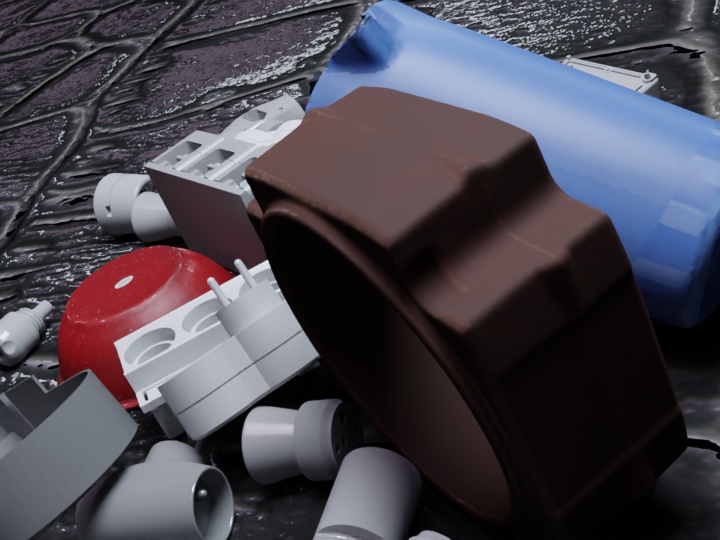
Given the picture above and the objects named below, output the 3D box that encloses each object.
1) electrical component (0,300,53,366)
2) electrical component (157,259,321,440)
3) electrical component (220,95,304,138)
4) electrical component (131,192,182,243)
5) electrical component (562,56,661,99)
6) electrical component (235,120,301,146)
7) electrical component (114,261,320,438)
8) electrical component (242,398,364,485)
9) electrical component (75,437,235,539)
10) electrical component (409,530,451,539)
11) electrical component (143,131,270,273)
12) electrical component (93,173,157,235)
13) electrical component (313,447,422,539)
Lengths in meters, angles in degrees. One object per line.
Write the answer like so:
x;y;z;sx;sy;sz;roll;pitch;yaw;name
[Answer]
-0.270;0.047;0.860;0.035;0.035;0.061;-1;35;35;electrical component
-0.059;0.030;0.625;0.138;0.073;0.052;-34;2;-8;electrical component
-0.079;-0.119;0.976;0.077;0.043;0.079;-35;31;-18;electrical component
-0.157;-0.045;0.919;0.065;0.044;0.044;1;38;29;electrical component
0.169;-0.103;0.760;0.062;0.061;0.096;-39;40;-24;electrical component
-0.058;-0.086;0.899;0.138;0.052;0.073;-9;33;24;electrical component
-0.086;0.050;0.691;0.121;0.063;0.078;-29;30;-7;electrical component
-0.031;0.095;0.599;0.055;0.045;0.045;-9;33;25;electrical component
-0.110;0.124;0.611;0.077;0.043;0.079;-11;32;23;electrical component
0.025;0.149;0.473;0.045;0.045;0.055;11;45;46;electrical component
-0.089;-0.050;0.827;0.062;0.089;0.150;-39;33;-24;electrical component
-0.201;-0.059;0.960;0.047;0.055;0.055;2;39;32;electrical component
0.000;0.130;0.522;0.043;0.043;0.081;-9;33;25;electrical component
